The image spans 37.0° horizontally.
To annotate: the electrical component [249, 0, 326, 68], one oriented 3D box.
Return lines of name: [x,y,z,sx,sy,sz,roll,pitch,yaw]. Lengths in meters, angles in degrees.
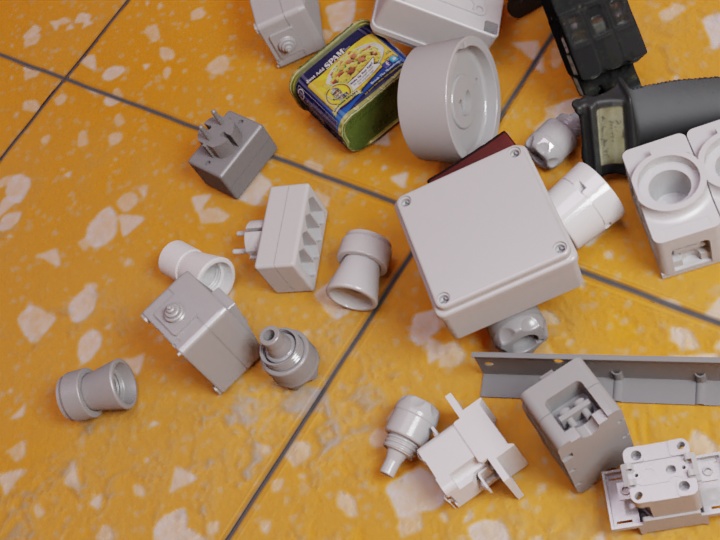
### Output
electrical component: [-0.071,-0.253,1.070,0.061,0.061,0.096,-22,54,8]

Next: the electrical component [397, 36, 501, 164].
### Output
electrical component: [0.071,-0.143,0.918,0.060,0.108,0.108,2,61,31]

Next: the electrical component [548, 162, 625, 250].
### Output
electrical component: [0.173,-0.049,0.849,0.047,0.055,0.055,-40,53,0]

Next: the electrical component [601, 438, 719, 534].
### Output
electrical component: [0.202,0.142,0.712,0.081,0.063,0.042,-14,55,15]

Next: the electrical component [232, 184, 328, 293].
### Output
electrical component: [-0.076,-0.026,0.942,0.076,0.047,0.083,-4,59,21]

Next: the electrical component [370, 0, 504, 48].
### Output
electrical component: [0.074,-0.255,0.984,0.109,0.056,0.108,18,62,-11]

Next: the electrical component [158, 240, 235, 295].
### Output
electrical component: [-0.149,-0.001,0.960,0.065,0.044,0.044,25,72,37]

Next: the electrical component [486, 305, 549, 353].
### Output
electrical component: [0.115,0.033,0.828,0.043,0.043,0.062,-27,52,5]

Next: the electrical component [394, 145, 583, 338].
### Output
electrical component: [0.095,-0.021,0.802,0.109,0.056,0.108,-24,59,7]

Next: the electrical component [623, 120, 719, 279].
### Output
electrical component: [0.284,-0.066,0.807,0.150,0.061,0.089,-18,55,11]

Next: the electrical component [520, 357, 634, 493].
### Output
electrical component: [0.149,0.105,0.740,0.050,0.089,0.055,-33,54,0]

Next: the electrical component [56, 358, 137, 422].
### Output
electrical component: [-0.226,0.104,0.924,0.055,0.045,0.045,-16,55,14]

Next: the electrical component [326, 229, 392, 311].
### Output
electrical component: [0.000,0.000,0.895,0.045,0.045,0.055,4,62,25]

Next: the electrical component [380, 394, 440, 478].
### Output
electrical component: [0.034,0.127,0.809,0.035,0.035,0.061,18,71,30]

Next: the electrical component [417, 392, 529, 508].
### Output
electrical component: [0.080,0.135,0.781,0.064,0.042,0.081,-37,53,2]

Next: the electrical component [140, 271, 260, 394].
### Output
electrical component: [-0.129,0.046,0.887,0.061,0.096,0.062,-45,55,-8]

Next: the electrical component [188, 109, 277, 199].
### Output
electrical component: [-0.126,-0.118,1.000,0.047,0.076,0.065,27,73,33]

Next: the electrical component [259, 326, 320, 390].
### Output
electrical component: [-0.061,0.067,0.868,0.043,0.062,0.043,-11,56,17]

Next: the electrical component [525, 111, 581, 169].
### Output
electrical component: [0.169,-0.114,0.902,0.061,0.035,0.035,-44,54,-10]
